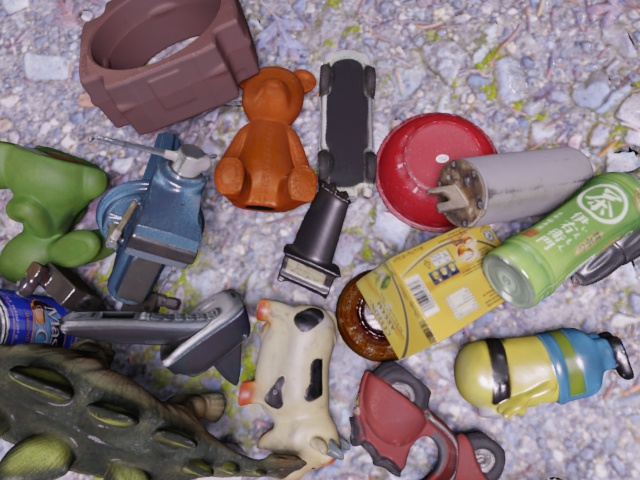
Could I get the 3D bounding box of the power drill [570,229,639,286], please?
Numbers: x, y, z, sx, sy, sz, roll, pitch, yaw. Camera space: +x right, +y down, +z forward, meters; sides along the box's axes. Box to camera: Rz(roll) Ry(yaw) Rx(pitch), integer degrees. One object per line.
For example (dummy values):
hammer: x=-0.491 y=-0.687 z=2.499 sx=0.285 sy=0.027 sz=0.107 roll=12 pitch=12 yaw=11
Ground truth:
power drill: x=0.427 y=0.015 z=0.612 sx=0.207 sy=0.086 sz=0.232 roll=38 pitch=80 yaw=18

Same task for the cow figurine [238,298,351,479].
cow figurine: x=-0.023 y=0.169 z=0.606 sx=0.127 sy=0.085 sz=0.195 roll=7 pitch=78 yaw=12

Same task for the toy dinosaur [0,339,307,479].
toy dinosaur: x=-0.233 y=0.145 z=0.484 sx=0.471 sy=0.198 sz=0.105 roll=19 pitch=79 yaw=-8

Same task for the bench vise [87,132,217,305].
bench vise: x=-0.182 y=-0.051 z=0.605 sx=0.129 sy=0.223 sz=0.241 roll=9 pitch=42 yaw=-17

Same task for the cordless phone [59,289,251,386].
cordless phone: x=-0.175 y=0.094 z=0.582 sx=0.184 sy=0.147 sz=0.088 roll=8 pitch=92 yaw=-16

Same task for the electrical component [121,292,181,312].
electrical component: x=-0.224 y=0.089 z=0.666 sx=0.094 sy=0.021 sz=0.063 roll=11 pitch=79 yaw=7

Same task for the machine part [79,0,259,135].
machine part: x=-0.185 y=-0.236 z=0.667 sx=0.201 sy=0.087 sz=0.201 roll=-21 pitch=54 yaw=4

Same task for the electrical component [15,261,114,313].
electrical component: x=-0.297 y=0.063 z=0.621 sx=0.078 sy=0.102 sz=0.045 roll=36 pitch=81 yaw=22

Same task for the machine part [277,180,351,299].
machine part: x=-0.001 y=-0.002 z=0.644 sx=0.084 sy=0.039 sz=0.138 roll=21 pitch=107 yaw=15

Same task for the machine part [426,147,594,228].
machine part: x=0.221 y=-0.062 z=0.605 sx=0.243 sy=0.079 sz=0.079 roll=-11 pitch=76 yaw=-25

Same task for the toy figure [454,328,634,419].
toy figure: x=0.239 y=0.140 z=0.593 sx=0.180 sy=0.082 sz=0.089 roll=-18 pitch=66 yaw=5

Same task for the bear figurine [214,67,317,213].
bear figurine: x=-0.058 y=-0.134 z=0.651 sx=0.120 sy=0.132 sz=0.195 roll=8 pitch=84 yaw=-7

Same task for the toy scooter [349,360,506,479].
toy scooter: x=0.098 y=0.231 z=0.587 sx=0.184 sy=0.075 sz=0.135 roll=39 pitch=83 yaw=6

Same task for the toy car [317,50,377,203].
toy car: x=0.034 y=-0.144 z=0.681 sx=0.074 sy=0.056 sz=0.201 roll=1 pitch=80 yaw=-2

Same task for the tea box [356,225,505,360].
tea box: x=0.135 y=0.048 z=0.583 sx=0.169 sy=0.068 sz=0.098 roll=-18 pitch=74 yaw=-38

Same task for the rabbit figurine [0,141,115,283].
rabbit figurine: x=-0.330 y=-0.020 z=0.669 sx=0.159 sy=0.121 sz=0.170 roll=19 pitch=98 yaw=1
